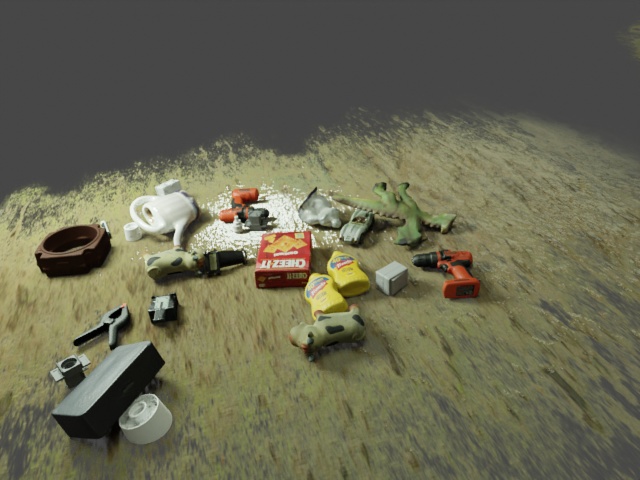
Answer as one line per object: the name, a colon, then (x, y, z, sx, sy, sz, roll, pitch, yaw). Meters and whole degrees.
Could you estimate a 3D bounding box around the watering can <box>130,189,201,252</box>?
watering can: (-0.522, -0.073, 1.839, 0.351, 0.101, 0.227, 35, 46, 28)

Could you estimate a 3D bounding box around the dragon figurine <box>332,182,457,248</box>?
dragon figurine: (0.259, -0.074, 1.727, 0.411, 0.119, 0.248, -4, 44, -15)

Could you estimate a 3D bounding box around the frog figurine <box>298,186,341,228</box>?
frog figurine: (0.006, -0.092, 1.834, 0.160, 0.120, 0.140, 40, 31, 2)
